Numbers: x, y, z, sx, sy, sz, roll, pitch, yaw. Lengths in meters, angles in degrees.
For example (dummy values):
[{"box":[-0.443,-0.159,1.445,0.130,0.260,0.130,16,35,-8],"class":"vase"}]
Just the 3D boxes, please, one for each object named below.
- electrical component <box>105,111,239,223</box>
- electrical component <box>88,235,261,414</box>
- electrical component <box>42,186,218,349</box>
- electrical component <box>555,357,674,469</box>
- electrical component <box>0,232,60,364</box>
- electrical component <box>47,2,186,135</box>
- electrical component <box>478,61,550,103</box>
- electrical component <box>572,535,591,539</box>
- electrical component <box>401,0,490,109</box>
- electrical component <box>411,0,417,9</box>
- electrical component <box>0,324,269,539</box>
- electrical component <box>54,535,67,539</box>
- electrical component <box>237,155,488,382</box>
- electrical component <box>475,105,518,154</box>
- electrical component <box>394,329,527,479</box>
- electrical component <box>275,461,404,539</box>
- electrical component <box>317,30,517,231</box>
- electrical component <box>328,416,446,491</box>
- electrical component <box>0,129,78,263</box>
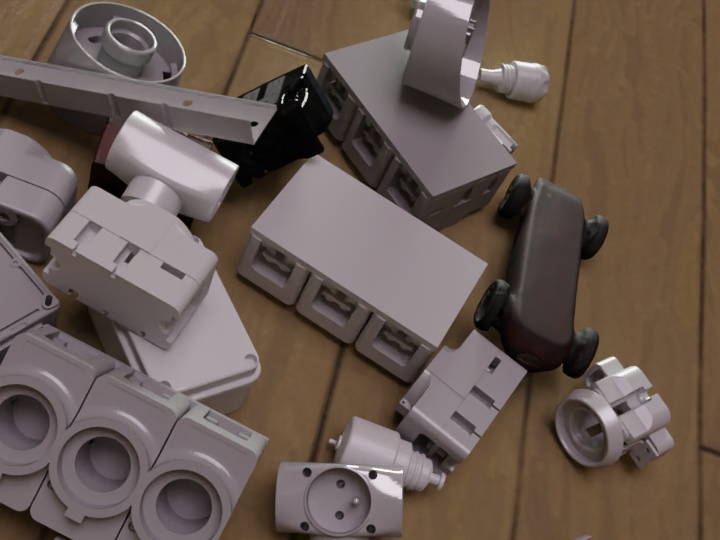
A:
[{"box":[-0.131,-0.053,0.706,0.077,0.044,0.079,28,66,-5],"class":"electrical component"},{"box":[-0.122,0.041,0.698,0.078,0.057,0.113,-16,64,-29],"class":"electrical component"},{"box":[-0.137,-0.004,0.653,0.089,0.050,0.055,29,53,1],"class":"electrical component"},{"box":[0.177,0.106,0.766,0.057,0.058,0.078,-17,65,-32],"class":"electrical component"},{"box":[-0.232,0.027,0.664,0.062,0.061,0.096,-34,74,-35],"class":"electrical component"},{"box":[-0.185,-0.154,0.820,0.099,0.064,0.099,20,42,-19],"class":"electrical component"},{"box":[0.135,-0.168,0.953,0.061,0.035,0.035,6,55,-13],"class":"electrical component"},{"box":[0.136,0.197,0.700,0.046,0.040,0.040,-16,64,-35],"class":"electrical component"},{"box":[0.069,-0.177,0.817,0.064,0.099,0.099,17,53,-1],"class":"electrical component"},{"box":[0.070,-0.249,0.976,0.076,0.047,0.083,20,52,-7],"class":"electrical component"},{"box":[-0.141,0.106,0.610,0.150,0.061,0.089,27,92,0],"class":"electrical component"},{"box":[-0.153,0.179,0.600,0.055,0.045,0.045,23,52,-5],"class":"electrical component"},{"box":[0.000,0.000,0.769,0.150,0.061,0.089,33,52,3],"class":"electrical component"},{"box":[0.104,-0.108,0.897,0.046,0.040,0.040,45,54,6],"class":"electrical component"},{"box":[0.064,0.090,0.738,0.056,0.050,0.089,38,53,6],"class":"electrical component"},{"box":[-0.013,0.159,0.662,0.077,0.044,0.079,2,81,3],"class":"electrical component"},{"box":[0.038,-0.109,0.858,0.089,0.061,0.150,-23,67,-32],"class":"electrical component"},{"box":[0.018,0.125,0.704,0.078,0.040,0.040,22,52,-5],"class":"electrical component"},{"box":[-0.242,-0.054,0.721,0.095,0.053,0.059,21,52,-6],"class":"electrical component"}]
